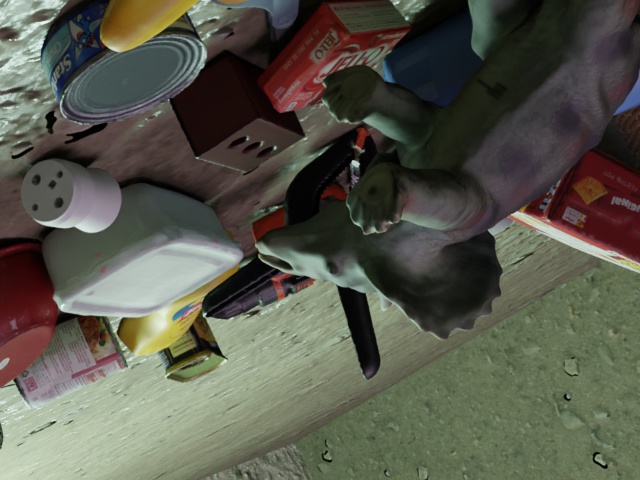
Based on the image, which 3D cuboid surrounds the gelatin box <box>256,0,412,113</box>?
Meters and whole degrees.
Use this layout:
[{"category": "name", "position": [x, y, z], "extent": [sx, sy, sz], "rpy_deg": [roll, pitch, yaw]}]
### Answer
[{"category": "gelatin box", "position": [0.010, -0.120, 0.692], "extent": [0.073, 0.030, 0.089], "rpy_deg": [-43, 169, 32]}]

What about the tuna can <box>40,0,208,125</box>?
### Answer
[{"category": "tuna can", "position": [-0.107, -0.100, 0.581], "extent": [0.086, 0.034, 0.086], "rpy_deg": [-25, 167, -7]}]

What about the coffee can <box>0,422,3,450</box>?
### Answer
[{"category": "coffee can", "position": [-0.372, 0.174, 0.955], "extent": [0.140, 0.103, 0.103], "rpy_deg": [-26, 166, -3]}]

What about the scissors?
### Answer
[{"category": "scissors", "position": [-0.037, -0.133, 0.623], "extent": [0.096, 0.016, 0.202], "rpy_deg": [-23, 166, -24]}]

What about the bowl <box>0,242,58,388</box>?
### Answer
[{"category": "bowl", "position": [-0.257, 0.075, 0.820], "extent": [0.162, 0.055, 0.162], "rpy_deg": [-41, 168, -11]}]

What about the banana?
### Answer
[{"category": "banana", "position": [-0.019, -0.148, 0.518], "extent": [0.197, 0.037, 0.069], "rpy_deg": [-19, 126, -8]}]

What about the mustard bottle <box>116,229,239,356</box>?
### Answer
[{"category": "mustard bottle", "position": [-0.125, 0.040, 1.007], "extent": [0.096, 0.058, 0.192], "rpy_deg": [-38, 175, -38]}]

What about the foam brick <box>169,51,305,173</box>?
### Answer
[{"category": "foam brick", "position": [-0.055, -0.082, 0.706], "extent": [0.053, 0.051, 0.078], "rpy_deg": [-31, 166, 18]}]

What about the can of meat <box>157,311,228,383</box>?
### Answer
[{"category": "can of meat", "position": [-0.148, 0.102, 1.145], "extent": [0.057, 0.084, 0.102], "rpy_deg": [-27, 167, 2]}]

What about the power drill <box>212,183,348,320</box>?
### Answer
[{"category": "power drill", "position": [-0.035, 0.016, 1.103], "extent": [0.184, 0.057, 0.188], "rpy_deg": [-28, 170, -13]}]

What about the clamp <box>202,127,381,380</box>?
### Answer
[{"category": "clamp", "position": [-0.006, 0.001, 0.927], "extent": [0.164, 0.210, 0.036], "rpy_deg": [13, 174, 10]}]

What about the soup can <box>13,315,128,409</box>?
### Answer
[{"category": "soup can", "position": [-0.247, 0.114, 1.041], "extent": [0.102, 0.068, 0.068], "rpy_deg": [-24, 166, -10]}]

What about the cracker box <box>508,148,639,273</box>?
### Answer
[{"category": "cracker box", "position": [0.238, -0.027, 0.915], "extent": [0.072, 0.164, 0.214], "rpy_deg": [-66, -168, 3]}]

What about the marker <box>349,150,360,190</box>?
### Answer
[{"category": "marker", "position": [0.037, -0.064, 1.016], "extent": [0.020, 0.020, 0.121], "rpy_deg": [-26, 167, -5]}]

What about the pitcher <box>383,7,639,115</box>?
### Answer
[{"category": "pitcher", "position": [0.174, -0.141, 0.788], "extent": [0.243, 0.145, 0.149], "rpy_deg": [-25, 155, 9]}]

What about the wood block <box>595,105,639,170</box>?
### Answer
[{"category": "wood block", "position": [0.267, -0.122, 0.941], "extent": [0.090, 0.091, 0.206], "rpy_deg": [-30, -175, 1]}]
